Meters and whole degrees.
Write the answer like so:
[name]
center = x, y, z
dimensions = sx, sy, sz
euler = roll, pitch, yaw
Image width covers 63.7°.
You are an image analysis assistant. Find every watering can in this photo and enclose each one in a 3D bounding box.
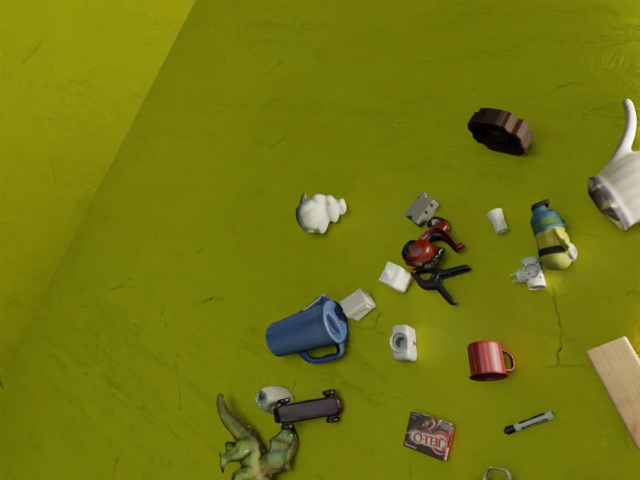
[watering can]
center = 0.759, -0.169, 1.251
dimensions = 0.222, 0.103, 0.355
euler = -31, 57, 19

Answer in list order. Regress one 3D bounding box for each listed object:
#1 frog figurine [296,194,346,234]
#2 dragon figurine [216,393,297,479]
[frog figurine]
center = 0.005, -0.086, 1.715
dimensions = 0.159, 0.124, 0.136
euler = 5, 106, 26
[dragon figurine]
center = -0.179, 0.625, 1.543
dimensions = 0.242, 0.120, 0.419
euler = -21, 59, 5
